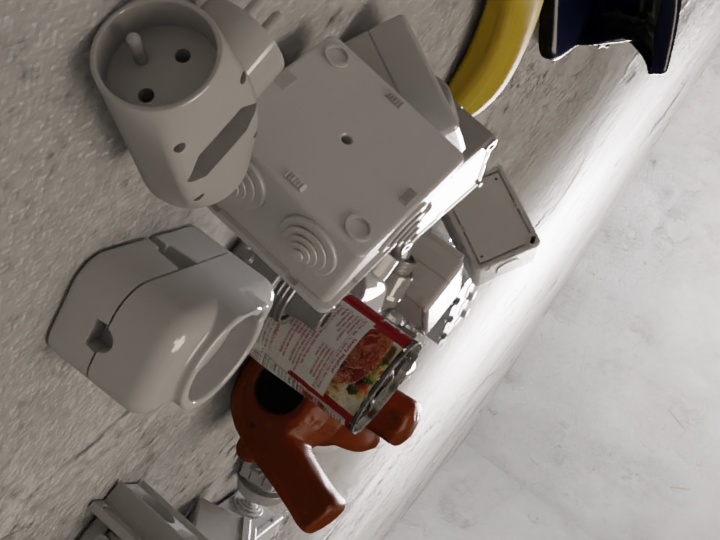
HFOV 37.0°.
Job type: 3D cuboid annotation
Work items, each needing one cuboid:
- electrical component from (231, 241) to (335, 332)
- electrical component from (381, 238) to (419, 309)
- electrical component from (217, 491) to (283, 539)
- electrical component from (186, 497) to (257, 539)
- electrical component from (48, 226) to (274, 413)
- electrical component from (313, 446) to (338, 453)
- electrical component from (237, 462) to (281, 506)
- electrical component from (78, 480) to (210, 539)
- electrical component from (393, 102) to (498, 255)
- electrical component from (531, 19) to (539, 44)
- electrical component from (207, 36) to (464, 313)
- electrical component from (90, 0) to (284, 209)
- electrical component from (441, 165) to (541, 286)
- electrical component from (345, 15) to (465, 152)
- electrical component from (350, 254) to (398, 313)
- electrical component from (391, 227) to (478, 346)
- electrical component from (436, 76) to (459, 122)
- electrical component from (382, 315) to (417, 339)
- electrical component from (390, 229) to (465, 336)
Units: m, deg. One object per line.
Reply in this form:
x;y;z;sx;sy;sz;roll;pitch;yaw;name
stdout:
-0.043;0.009;0.587;0.048;0.062;0.048;-50;167;-17;electrical component
0.023;-0.004;0.833;0.062;0.043;0.043;-60;166;17;electrical component
-0.124;0.248;0.944;0.099;0.048;0.100;-58;167;16;electrical component
-0.131;0.252;0.831;0.108;0.056;0.108;-58;-168;15;electrical component
-0.083;0.023;0.484;0.053;0.059;0.095;-59;166;22;electrical component
-0.041;0.146;0.999;0.044;0.044;0.065;-54;163;-2;electrical component
-0.076;0.166;0.912;0.066;0.048;0.055;-29;145;-62;electrical component
-0.117;0.194;0.664;0.063;0.121;0.078;-51;167;-4;electrical component
0.030;-0.062;0.688;0.096;0.061;0.061;-41;164;-20;electrical component
0.150;-0.195;0.806;0.046;0.040;0.040;-56;168;-17;electrical component
-0.014;-0.045;0.474;0.100;0.100;0.048;-44;176;-37;electrical component
-0.054;-0.070;0.386;0.079;0.043;0.077;-51;167;-15;electrical component
0.109;-0.043;0.944;0.062;0.096;0.061;-23;163;-3;electrical component
0.004;-0.078;0.545;0.077;0.065;0.047;-26;169;6;electrical component
0.000;0.000;0.757;0.079;0.044;0.077;-54;167;-1;electrical component
0.073;0.020;1.027;0.078;0.063;0.121;-48;166;-23;electrical component
0.011;-0.066;0.604;0.095;0.054;0.059;-54;167;-1;electrical component
0.015;0.063;0.948;0.048;0.055;0.066;-49;166;-22;electrical component
0.049;0.008;0.915;0.061;0.062;0.096;-51;167;-12;electrical component
